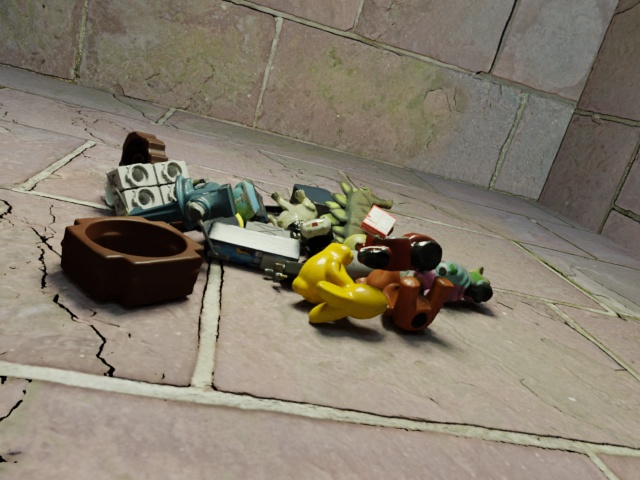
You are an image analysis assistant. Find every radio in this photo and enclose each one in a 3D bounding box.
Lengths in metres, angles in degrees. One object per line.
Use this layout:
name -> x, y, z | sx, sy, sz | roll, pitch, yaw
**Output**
radio -> -0.006, -0.109, 1.705 | 0.131, 0.073, 0.230 | 8, 17, -23

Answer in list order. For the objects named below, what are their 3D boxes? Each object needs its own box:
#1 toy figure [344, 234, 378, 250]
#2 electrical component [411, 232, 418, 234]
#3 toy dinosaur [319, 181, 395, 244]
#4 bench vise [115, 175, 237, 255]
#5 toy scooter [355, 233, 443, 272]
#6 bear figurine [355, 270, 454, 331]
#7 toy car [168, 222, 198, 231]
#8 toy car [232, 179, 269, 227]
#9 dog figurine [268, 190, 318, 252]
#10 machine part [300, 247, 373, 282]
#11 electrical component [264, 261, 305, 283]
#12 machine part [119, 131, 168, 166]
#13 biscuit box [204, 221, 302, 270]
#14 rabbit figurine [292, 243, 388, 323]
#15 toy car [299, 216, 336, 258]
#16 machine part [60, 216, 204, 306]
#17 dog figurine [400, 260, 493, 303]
toy figure -> 0.126, 0.028, 1.346 | 0.180, 0.089, 0.082 | 6, 29, -41
electrical component -> 0.236, 0.045, 1.353 | 0.075, 0.119, 0.048 | 15, 13, -12
toy dinosaur -> 0.102, -0.055, 1.517 | 0.198, 0.105, 0.472 | 24, 31, -7
bench vise -> -0.289, -0.062, 1.100 | 0.241, 0.128, 0.224 | -11, 28, 1
toy scooter -> 0.143, 0.022, 1.073 | 0.184, 0.075, 0.135 | -3, 10, -24
bear figurine -> 0.165, 0.097, 1.114 | 0.120, 0.131, 0.196 | 4, 27, -24
toy car -> -0.333, -0.048, 1.244 | 0.089, 0.053, 0.202 | 20, 18, 23
toy car -> -0.195, -0.080, 1.355 | 0.103, 0.109, 0.161 | -18, -12, 1
dog figurine -> -0.042, -0.033, 1.407 | 0.172, 0.121, 0.191 | -8, 39, -33
machine part -> 0.069, 0.060, 1.221 | 0.243, 0.079, 0.079 | 8, 18, -28
electrical component -> -0.057, 0.073, 1.110 | 0.102, 0.045, 0.078 | 11, -25, -27
machine part -> -0.457, -0.191, 1.390 | 0.056, 0.179, 0.180 | 3, 21, -47
biscuit box -> -0.146, 0.018, 1.162 | 0.203, 0.059, 0.063 | 14, 41, -7
rabbit figurine -> 0.043, 0.094, 1.021 | 0.173, 0.121, 0.162 | 27, 25, 30
toy car -> -0.003, -0.004, 1.232 | 0.074, 0.056, 0.201 | -13, -16, 2
machine part -> -0.325, 0.032, 0.937 | 0.202, 0.087, 0.201 | 26, 19, 34
dog figurine -> 0.310, 0.093, 1.302 | 0.219, 0.108, 0.192 | 6, 16, -44
